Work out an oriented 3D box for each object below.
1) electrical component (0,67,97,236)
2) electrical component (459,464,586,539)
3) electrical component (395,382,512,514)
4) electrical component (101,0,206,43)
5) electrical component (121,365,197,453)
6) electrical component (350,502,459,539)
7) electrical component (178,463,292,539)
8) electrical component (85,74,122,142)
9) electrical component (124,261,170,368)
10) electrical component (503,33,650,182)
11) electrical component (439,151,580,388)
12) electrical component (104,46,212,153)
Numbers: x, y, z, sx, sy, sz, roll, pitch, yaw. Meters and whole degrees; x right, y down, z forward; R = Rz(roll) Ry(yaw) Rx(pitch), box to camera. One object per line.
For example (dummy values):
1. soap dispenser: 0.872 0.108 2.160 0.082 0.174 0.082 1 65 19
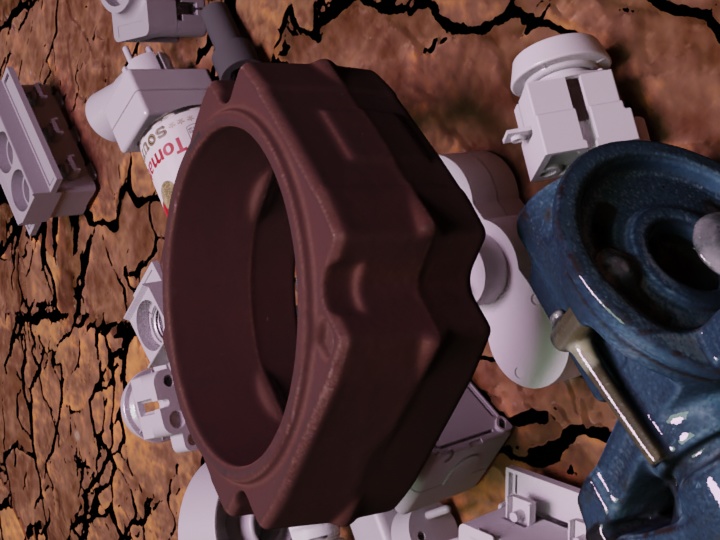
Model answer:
1. electrical component: -0.279 -0.103 0.926 0.078 0.063 0.121 -49 61 42
2. electrical component: 0.110 0.153 0.528 0.121 0.063 0.078 12 106 47
3. electrical component: 0.026 0.083 0.612 0.096 0.062 0.061 50 131 31
4. electrical component: -0.149 -0.209 0.761 0.050 0.056 0.089 4 100 49
5. electrical component: -0.145 0.100 0.817 0.057 0.058 0.078 -19 84 46
6. electrical component: 0.032 0.158 0.634 0.079 0.044 0.077 -34 72 47
7. electrical component: -0.078 0.172 0.726 0.064 0.099 0.099 -17 85 43
8. electrical component: -0.174 -0.131 0.818 0.065 0.044 0.044 -31 74 43
9. electrical component: -0.129 0.036 0.780 0.042 0.064 0.081 -51 60 40
10. electrical component: 0.098 -0.077 0.505 0.048 0.066 0.055 98 161 -75
11. electrical component: 0.062 -0.001 0.546 0.138 0.074 0.052 58 135 24
12. electrical component: -0.146 -0.129 0.765 0.047 0.066 0.076 -45 64 44
